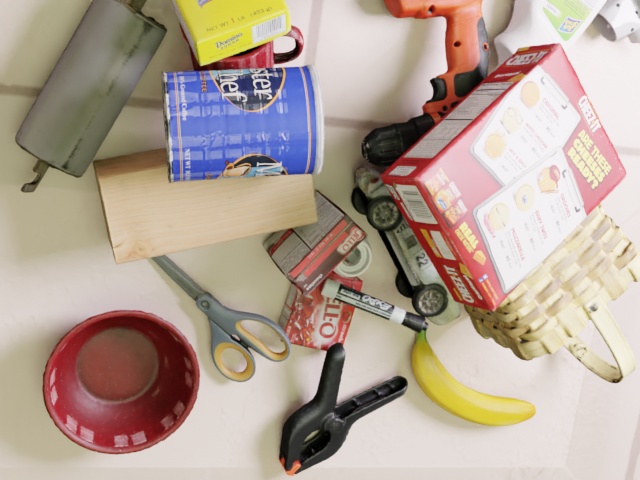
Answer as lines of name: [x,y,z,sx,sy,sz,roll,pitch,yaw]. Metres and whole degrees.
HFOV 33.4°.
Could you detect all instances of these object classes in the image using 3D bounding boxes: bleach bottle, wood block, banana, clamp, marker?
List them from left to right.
wood block: [-0.116,-0.049,1.080,0.206,0.090,0.091,-12,108,-12]
clamp: [0.021,0.199,1.213,0.120,0.039,0.172,24,110,-26]
marker: [0.060,0.072,1.150,0.121,0.020,0.020,22,99,-2]
banana: [0.172,0.176,1.255,0.197,0.037,0.069,38,95,-22]
bleach bottle: [0.258,-0.274,1.140,0.102,0.068,0.251,31,97,-21]

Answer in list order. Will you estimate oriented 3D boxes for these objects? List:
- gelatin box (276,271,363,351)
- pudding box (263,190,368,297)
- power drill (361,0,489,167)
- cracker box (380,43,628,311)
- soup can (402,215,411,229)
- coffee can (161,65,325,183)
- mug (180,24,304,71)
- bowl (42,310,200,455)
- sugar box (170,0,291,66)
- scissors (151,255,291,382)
gelatin box: [0.000,0.076,1.180,0.073,0.030,0.089,14,102,-20]
pudding box: [-0.007,0.001,1.112,0.090,0.114,0.039,-44,114,0]
power drill: [0.118,-0.174,1.101,0.184,0.057,0.187,-11,90,-13]
cracker box: [0.181,-0.063,1.039,0.213,0.072,0.164,-43,115,-19]
soup can: [0.144,-0.037,1.102,0.102,0.069,0.068,8,103,-29]
coffee can: [-0.073,-0.108,0.987,0.140,0.103,0.103,-4,106,-9]
mug: [-0.074,-0.191,1.037,0.117,0.081,0.093,-2,66,-2]
bowl: [-0.210,0.142,1.125,0.162,0.055,0.162,-4,106,-15]
sugar box: [-0.102,-0.255,0.994,0.093,0.048,0.176,-22,70,-10]
scissors: [-0.127,0.085,1.152,0.201,0.016,0.096,31,114,-8]
